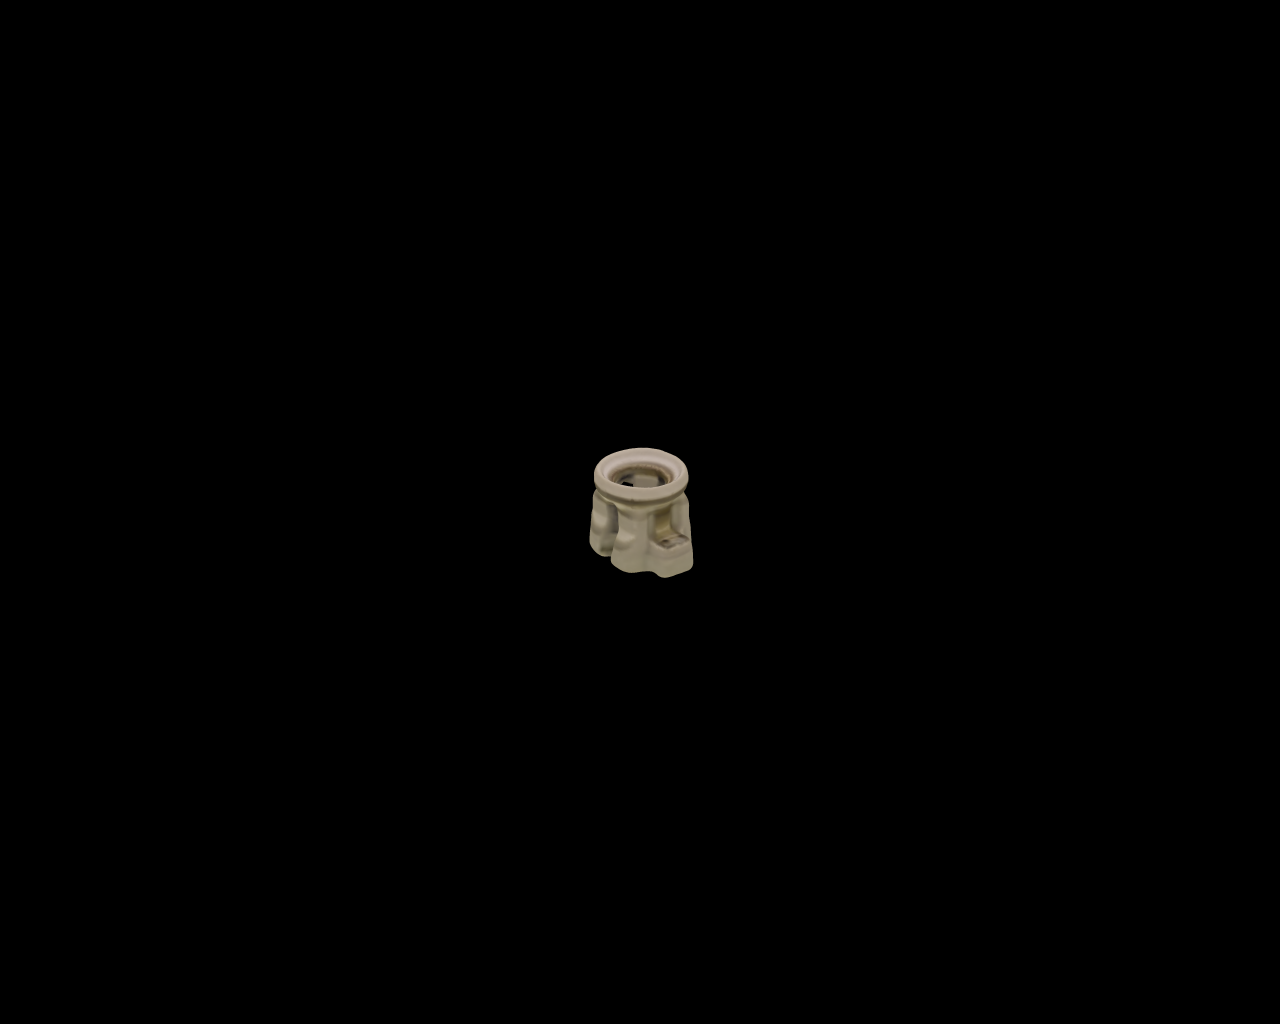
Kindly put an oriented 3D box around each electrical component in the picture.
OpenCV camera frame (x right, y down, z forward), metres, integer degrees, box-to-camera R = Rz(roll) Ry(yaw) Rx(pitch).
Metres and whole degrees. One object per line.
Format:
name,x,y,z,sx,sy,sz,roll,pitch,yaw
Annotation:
electrical component,0.001,-0.003,0.650,0.058,0.056,0.078,-20,35,-31
